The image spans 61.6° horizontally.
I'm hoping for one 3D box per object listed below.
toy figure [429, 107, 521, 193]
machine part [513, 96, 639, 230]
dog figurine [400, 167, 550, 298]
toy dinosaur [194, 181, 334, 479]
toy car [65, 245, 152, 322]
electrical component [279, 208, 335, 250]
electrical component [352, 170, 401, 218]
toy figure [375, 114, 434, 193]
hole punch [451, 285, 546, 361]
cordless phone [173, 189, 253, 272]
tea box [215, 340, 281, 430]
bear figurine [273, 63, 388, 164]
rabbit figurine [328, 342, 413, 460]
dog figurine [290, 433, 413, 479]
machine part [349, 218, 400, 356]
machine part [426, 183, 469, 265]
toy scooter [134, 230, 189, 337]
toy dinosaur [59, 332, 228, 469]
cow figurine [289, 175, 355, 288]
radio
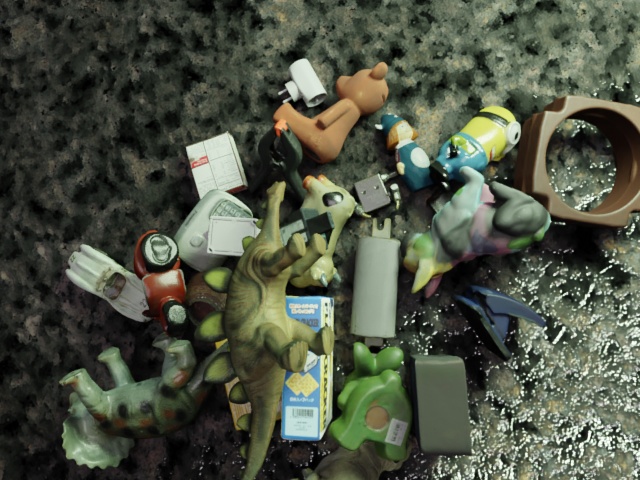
[{"bbox_3d":[0.263,-0.160,0.922,0.180,0.082,0.089,-34,84,-9],"label":"toy figure"},{"bbox_3d":[0.434,-0.125,0.887,0.201,0.087,0.201,8,89,-4],"label":"machine part"},{"bbox_3d":[0.234,0.009,0.864,0.192,0.108,0.219,34,98,29],"label":"dog figurine"},{"bbox_3d":[-0.084,0.140,0.781,0.199,0.105,0.471,-8,74,35],"label":"toy dinosaur"},{"bbox_3d":[-0.385,0.080,0.999,0.202,0.056,0.073,30,88,9],"label":"toy car"},{"bbox_3d":[-0.019,-0.015,0.873,0.119,0.047,0.075,-26,77,31],"label":"electrical component"},{"bbox_3d":[0.099,-0.079,0.963,0.102,0.045,0.078,-16,83,5],"label":"electrical component"},{"bbox_3d":[0.155,-0.162,0.961,0.058,0.064,0.154,-27,83,30],"label":"toy figure"},{"bbox_3d":[0.288,0.118,0.876,0.092,0.142,0.115,-38,94,3],"label":"hole punch"},{"bbox_3d":[-0.156,0.012,0.951,0.184,0.088,0.146,36,88,17],"label":"cordless phone"},{"bbox_3d":[-0.114,0.232,0.940,0.098,0.068,0.169,-15,82,6],"label":"tea box"},{"bbox_3d":[0.028,-0.238,0.956,0.132,0.120,0.196,34,87,13],"label":"bear figurine"},{"bbox_3d":[0.072,0.245,0.861,0.121,0.170,0.159,9,89,-10],"label":"rabbit figurine"},{"bbox_3d":[0.059,0.372,0.854,0.190,0.172,0.121,-41,91,8],"label":"dog figurine"},{"bbox_3d":[0.095,0.082,0.928,0.079,0.079,0.243,4,85,8],"label":"machine part"},{"bbox_3d":[0.241,-0.030,0.944,0.084,0.039,0.139,-34,82,7],"label":"machine part"},{"bbox_3d":[-0.274,0.081,0.917,0.075,0.135,0.184,-11,77,-29],"label":"toy scooter"},{"bbox_3d":[-0.282,0.268,0.906,0.405,0.131,0.192,-14,104,11],"label":"toy dinosaur"},{"bbox_3d":[-0.002,-0.003,0.941,0.127,0.085,0.194,32,106,23],"label":"cow figurine"},{"bbox_3d":[0.179,0.242,0.823,0.073,0.229,0.131,-2,79,6],"label":"radio"}]
